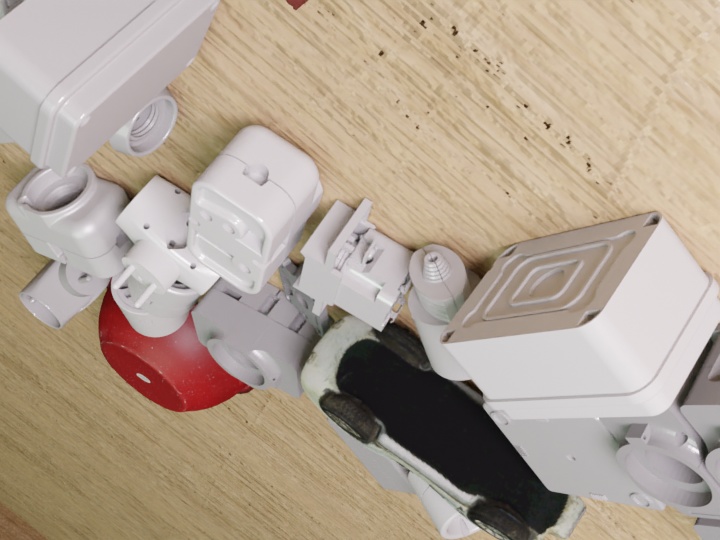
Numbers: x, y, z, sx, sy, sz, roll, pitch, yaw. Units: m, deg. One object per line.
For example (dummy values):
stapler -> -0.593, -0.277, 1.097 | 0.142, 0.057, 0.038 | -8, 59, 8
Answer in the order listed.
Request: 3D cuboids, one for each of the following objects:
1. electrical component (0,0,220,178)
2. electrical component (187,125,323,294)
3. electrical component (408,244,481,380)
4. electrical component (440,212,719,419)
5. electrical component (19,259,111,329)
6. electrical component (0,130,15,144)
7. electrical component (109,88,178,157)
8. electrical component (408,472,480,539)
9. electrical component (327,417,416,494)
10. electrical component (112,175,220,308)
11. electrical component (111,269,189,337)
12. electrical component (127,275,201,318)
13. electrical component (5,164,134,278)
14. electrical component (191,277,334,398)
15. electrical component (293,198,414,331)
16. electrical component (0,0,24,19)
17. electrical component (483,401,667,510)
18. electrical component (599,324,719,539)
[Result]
electrical component -> -0.130, -0.109, 0.535 | 0.057, 0.113, 0.078 | 42, 152, -3
electrical component -> -0.061, -0.037, 0.624 | 0.054, 0.059, 0.095 | 34, 153, 5
electrical component -> 0.050, 0.021, 0.603 | 0.043, 0.043, 0.081 | 17, 146, 34
electrical component -> 0.104, 0.026, 0.511 | 0.057, 0.078, 0.113 | 49, 150, -17
electrical component -> -0.223, 0.004, 0.855 | 0.044, 0.077, 0.079 | 48, 151, -20
electrical component -> -0.251, -0.132, 0.708 | 0.100, 0.048, 0.099 | 5, 139, 46
electrical component -> -0.142, -0.099, 0.639 | 0.055, 0.048, 0.066 | 36, 154, 19
electrical component -> 0.068, 0.151, 0.737 | 0.055, 0.055, 0.047 | 82, 163, -54
electrical component -> 0.034, 0.118, 0.770 | 0.076, 0.047, 0.083 | -1, 135, 45
electrical component -> -0.134, -0.010, 0.728 | 0.077, 0.079, 0.043 | 41, 157, -9
electrical component -> -0.161, 0.020, 0.835 | 0.055, 0.055, 0.047 | 28, 155, 16
electrical component -> -0.135, 0.002, 0.778 | 0.055, 0.055, 0.047 | 40, 149, -7
electrical component -> -0.213, -0.041, 0.799 | 0.095, 0.053, 0.059 | 19, 148, 30
electrical component -> -0.071, 0.047, 0.770 | 0.089, 0.055, 0.050 | 27, 151, 17
electrical component -> 0.000, 0.000, 0.632 | 0.064, 0.042, 0.081 | 29, 153, 6
electrical component -> -0.185, -0.176, 0.549 | 0.061, 0.061, 0.096 | 29, 152, 14
electrical component -> 0.130, 0.089, 0.611 | 0.100, 0.048, 0.099 | -2, 135, 50
electrical component -> 0.213, 0.112, 0.538 | 0.186, 0.060, 0.105 | 48, 151, -20
